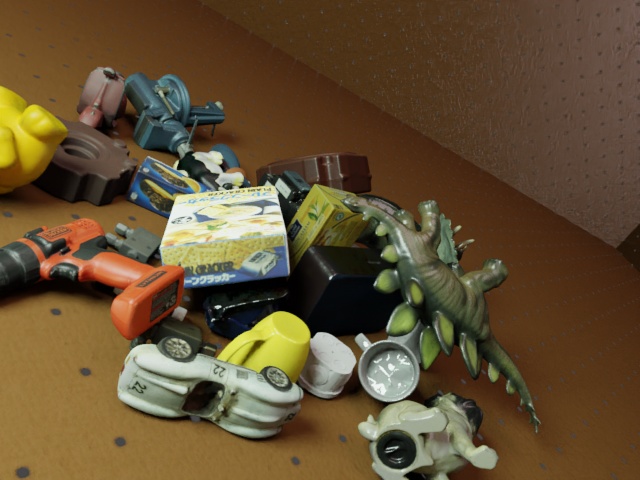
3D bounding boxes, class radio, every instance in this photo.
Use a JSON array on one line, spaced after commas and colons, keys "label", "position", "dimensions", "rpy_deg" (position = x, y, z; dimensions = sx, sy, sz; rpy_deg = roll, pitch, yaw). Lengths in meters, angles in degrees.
[{"label": "radio", "position": [0.049, 0.083, 0.857], "dimensions": [0.229, 0.131, 0.073], "rpy_deg": [6, 35, -45]}]

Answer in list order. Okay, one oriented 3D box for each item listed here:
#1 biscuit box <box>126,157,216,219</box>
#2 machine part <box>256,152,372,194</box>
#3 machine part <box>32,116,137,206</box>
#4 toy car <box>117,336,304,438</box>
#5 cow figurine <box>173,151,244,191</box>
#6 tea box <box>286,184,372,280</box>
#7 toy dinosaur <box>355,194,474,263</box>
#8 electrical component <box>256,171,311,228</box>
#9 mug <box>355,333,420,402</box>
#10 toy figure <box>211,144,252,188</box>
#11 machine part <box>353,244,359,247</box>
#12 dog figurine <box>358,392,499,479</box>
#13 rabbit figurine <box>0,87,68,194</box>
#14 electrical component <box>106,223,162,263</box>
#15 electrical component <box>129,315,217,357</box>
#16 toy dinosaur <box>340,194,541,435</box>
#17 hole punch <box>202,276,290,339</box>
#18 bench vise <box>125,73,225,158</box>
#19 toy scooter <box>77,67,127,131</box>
[{"label": "biscuit box", "position": [-0.211, -0.059, 0.895], "dimensions": [0.202, 0.062, 0.059], "rpy_deg": [25, 27, -16]}, {"label": "machine part", "position": [-0.012, -0.123, 1.090], "dimensions": [0.201, 0.087, 0.201], "rpy_deg": [-5, 6, 30]}, {"label": "machine part", "position": [-0.377, -0.126, 0.830], "dimensions": [0.179, 0.056, 0.179], "rpy_deg": [26, 26, -14]}, {"label": "toy car", "position": [-0.113, 0.164, 0.581], "dimensions": [0.201, 0.073, 0.056], "rpy_deg": [23, 23, -21]}, {"label": "cow figurine", "position": [-0.194, -0.099, 0.981], "dimensions": [0.098, 0.068, 0.167], "rpy_deg": [-5, 41, -46]}, {"label": "tea box", "position": [-0.002, -0.003, 0.909], "dimensions": [0.098, 0.169, 0.068], "rpy_deg": [10, 33, -43]}, {"label": "toy dinosaur", "position": [0.119, -0.019, 1.062], "dimensions": [0.405, 0.192, 0.131], "rpy_deg": [29, 22, -11]}, {"label": "electrical component", "position": [-0.070, -0.056, 0.971], "dimensions": [0.058, 0.134, 0.115], "rpy_deg": [-3, 45, -52]}, {"label": "mug", "position": [0.092, 0.183, 0.770], "dimensions": [0.110, 0.081, 0.107], "rpy_deg": [40, -8, 21]}, {"label": "toy figure", "position": [-0.176, -0.131, 1.079], "dimensions": [0.064, 0.057, 0.155], "rpy_deg": [2, 43, -39]}, {"label": "machine part", "position": [0.088, 0.068, 1.000], "dimensions": [0.243, 0.079, 0.079], "rpy_deg": [32, 24, -2]}, {"label": "dog figurine", "position": [0.137, 0.249, 0.720], "dimensions": [0.172, 0.121, 0.190], "rpy_deg": [36, 10, 0]}, {"label": "rabbit figurine", "position": [-0.424, -0.119, 0.639], "dimensions": [0.122, 0.162, 0.173], "rpy_deg": [39, 3, 9]}, {"label": "electrical component", "position": [-0.254, 0.010, 0.761], "dimensions": [0.094, 0.021, 0.063], "rpy_deg": [30, 25, -9]}, {"label": "electrical component", "position": [-0.174, 0.121, 0.629], "dimensions": [0.102, 0.045, 0.078], "rpy_deg": [26, -3, -21]}, {"label": "toy dinosaur", "position": [0.200, 0.102, 0.820], "dimensions": [0.471, 0.105, 0.198], "rpy_deg": [41, 56, -11]}, {"label": "hole punch", "position": [-0.103, 0.085, 0.749], "dimensions": [0.116, 0.092, 0.142], "rpy_deg": [-5, 37, -8]}, {"label": "bench vise", "position": [-0.282, -0.258, 1.112], "dimensions": [0.224, 0.128, 0.240], "rpy_deg": [42, 33, 23]}, {"label": "toy scooter", "position": [-0.388, -0.258, 0.967], "dimensions": [0.075, 0.135, 0.184], "rpy_deg": [22, 25, -19]}]
